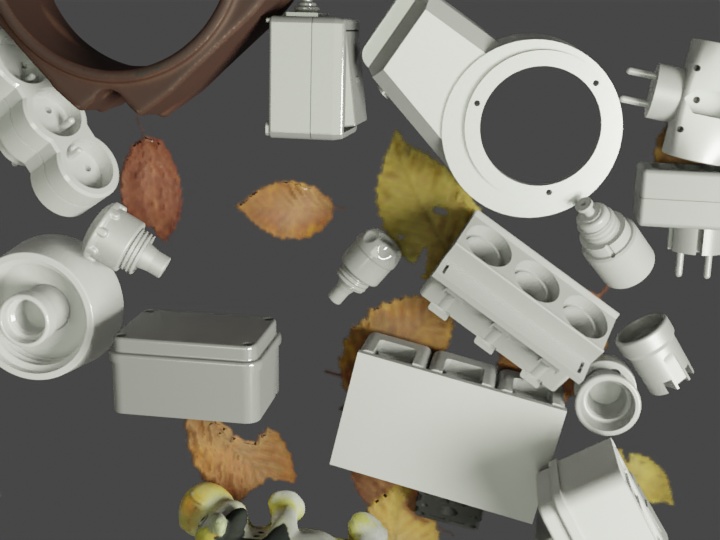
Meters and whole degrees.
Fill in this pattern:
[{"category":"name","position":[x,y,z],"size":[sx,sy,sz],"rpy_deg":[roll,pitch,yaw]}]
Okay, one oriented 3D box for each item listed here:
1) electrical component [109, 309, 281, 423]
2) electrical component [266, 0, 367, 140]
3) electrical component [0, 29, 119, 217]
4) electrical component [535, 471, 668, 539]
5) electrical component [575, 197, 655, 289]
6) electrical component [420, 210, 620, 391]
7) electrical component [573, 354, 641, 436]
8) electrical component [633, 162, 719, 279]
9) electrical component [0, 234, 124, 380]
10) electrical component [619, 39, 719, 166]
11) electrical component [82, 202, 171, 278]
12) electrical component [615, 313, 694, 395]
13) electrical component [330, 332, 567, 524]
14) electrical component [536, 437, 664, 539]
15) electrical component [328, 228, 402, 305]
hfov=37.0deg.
[{"category":"electrical component","position":[-0.120,0.069,0.794],"size":[0.113,0.078,0.057],"rpy_deg":[3,106,9]},{"category":"electrical component","position":[-0.028,-0.139,0.741],"size":[0.061,0.061,0.096],"rpy_deg":[4,103,9]},{"category":"electrical component","position":[-0.242,-0.100,0.792],"size":[0.074,0.052,0.138],"rpy_deg":[-26,98,39]},{"category":"electrical component","position":[0.171,0.201,0.783],"size":[0.096,0.061,0.061],"rpy_deg":[-29,96,14]},{"category":"electrical component","position":[0.169,-0.021,0.731],"size":[0.040,0.040,0.078],"rpy_deg":[-33,127,15]},{"category":"electrical component","position":[0.108,0.024,0.749],"size":[0.121,0.078,0.063],"rpy_deg":[36,134,1]},{"category":"electrical component","position":[0.174,0.087,0.760],"size":[0.045,0.055,0.045],"rpy_deg":[2,103,9]},{"category":"electrical component","position":[0.229,-0.031,0.729],"size":[0.083,0.047,0.075],"rpy_deg":[4,103,9]},{"category":"electrical component","position":[-0.242,0.031,0.815],"size":[0.108,0.060,0.108],"rpy_deg":[2,103,9]},{"category":"electrical component","position":[0.214,-0.115,0.714],"size":[0.079,0.043,0.077],"rpy_deg":[13,104,6]},{"category":"electrical component","position":[-0.172,-0.017,0.802],"size":[0.062,0.048,0.048],"rpy_deg":[31,106,-5]},{"category":"electrical component","position":[0.208,0.060,0.757],"size":[0.040,0.040,0.046],"rpy_deg":[-30,101,14]},{"category":"electrical component","position":[0.065,0.111,0.781],"size":[0.150,0.061,0.089],"rpy_deg":[15,104,6]},{"category":"electrical component","position":[0.165,0.178,0.706],"size":[0.057,0.078,0.113],"rpy_deg":[-27,96,12]},{"category":"electrical component","position":[0.000,0.000,0.781],"size":[0.035,0.035,0.061],"rpy_deg":[41,108,-1]}]
